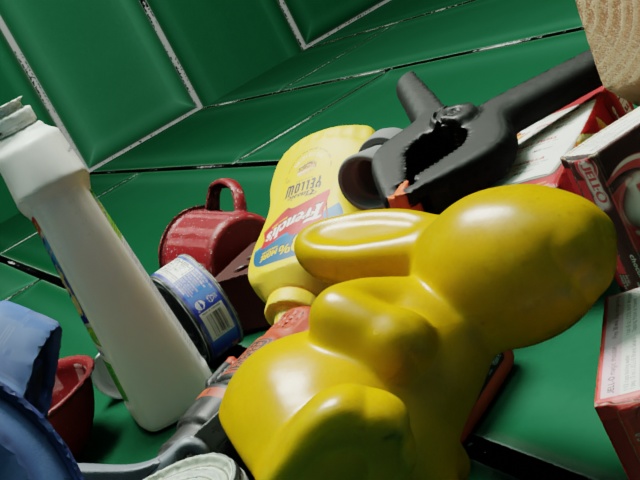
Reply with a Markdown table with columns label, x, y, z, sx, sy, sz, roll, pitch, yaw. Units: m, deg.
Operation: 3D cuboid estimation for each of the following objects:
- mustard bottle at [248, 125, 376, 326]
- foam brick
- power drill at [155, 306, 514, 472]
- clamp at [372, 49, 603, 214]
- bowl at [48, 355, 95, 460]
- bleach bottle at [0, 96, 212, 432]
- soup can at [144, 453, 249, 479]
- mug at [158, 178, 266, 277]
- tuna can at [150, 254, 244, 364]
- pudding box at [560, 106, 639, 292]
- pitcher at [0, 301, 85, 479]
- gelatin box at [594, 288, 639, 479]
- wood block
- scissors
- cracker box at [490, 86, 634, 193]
| label | x | y | z | sx | sy | sz | roll | pitch | yaw |
| --- | --- | --- | --- | --- | --- | --- | --- | --- | --- |
| mustard bottle | -0.005 | 0.001 | 0.790 | 0.096 | 0.058 | 0.191 | -17 | 40 | 30 |
| foam brick | -0.043 | 0.034 | 0.883 | 0.053 | 0.051 | 0.078 | -17 | 18 | 34 |
| power drill | 0.002 | 0.090 | 0.602 | 0.188 | 0.057 | 0.184 | -13 | 24 | 41 |
| clamp | 0.101 | -0.071 | 0.690 | 0.165 | 0.036 | 0.209 | -8 | 29 | 27 |
| bowl | -0.229 | 0.153 | 0.804 | 0.162 | 0.055 | 0.162 | -26 | 15 | 7 |
| bleach bottle | -0.164 | 0.014 | 0.773 | 0.068 | 0.251 | 0.103 | -30 | 15 | -12 |
| soup can | -0.037 | 0.142 | 0.405 | 0.068 | 0.102 | 0.068 | -26 | 15 | 7 |
| mug | -0.084 | 0.003 | 0.953 | 0.093 | 0.117 | 0.082 | 4 | -1 | -36 |
| tuna can | -0.099 | 0.056 | 0.845 | 0.033 | 0.086 | 0.086 | -35 | 16 | -22 |
| pudding box | 0.201 | -0.034 | 0.601 | 0.113 | 0.090 | 0.039 | -33 | 14 | -20 |
| pitcher | -0.152 | 0.136 | 0.408 | 0.149 | 0.145 | 0.243 | -18 | -21 | -22 |
| gelatin box | 0.134 | 0.067 | 0.409 | 0.030 | 0.073 | 0.089 | -20 | 16 | 23 |
| wood block | 0.247 | -0.138 | 0.706 | 0.091 | 0.090 | 0.205 | -20 | -12 | 29 |
| scissors | -0.087 | 0.106 | 0.541 | 0.202 | 0.096 | 0.016 | -57 | 11 | 1 |
| cracker box | 0.126 | -0.024 | 0.729 | 0.164 | 0.072 | 0.213 | -23 | 14 | 33 |
